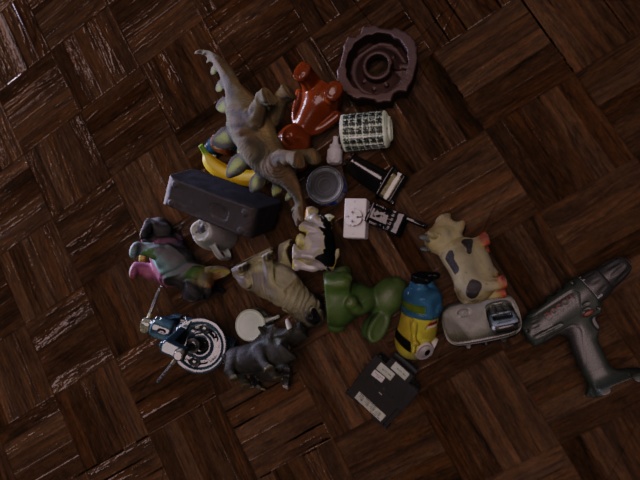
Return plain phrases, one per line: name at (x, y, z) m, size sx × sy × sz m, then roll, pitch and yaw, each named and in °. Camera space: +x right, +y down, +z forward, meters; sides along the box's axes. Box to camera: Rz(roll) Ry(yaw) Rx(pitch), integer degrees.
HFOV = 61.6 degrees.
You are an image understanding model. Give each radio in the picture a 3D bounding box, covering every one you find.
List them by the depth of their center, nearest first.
radio at (-0.213, -0.081, 1.168) m, size 0.230 × 0.131 × 0.073 m, roll 20°, pitch 108°, yaw 12°

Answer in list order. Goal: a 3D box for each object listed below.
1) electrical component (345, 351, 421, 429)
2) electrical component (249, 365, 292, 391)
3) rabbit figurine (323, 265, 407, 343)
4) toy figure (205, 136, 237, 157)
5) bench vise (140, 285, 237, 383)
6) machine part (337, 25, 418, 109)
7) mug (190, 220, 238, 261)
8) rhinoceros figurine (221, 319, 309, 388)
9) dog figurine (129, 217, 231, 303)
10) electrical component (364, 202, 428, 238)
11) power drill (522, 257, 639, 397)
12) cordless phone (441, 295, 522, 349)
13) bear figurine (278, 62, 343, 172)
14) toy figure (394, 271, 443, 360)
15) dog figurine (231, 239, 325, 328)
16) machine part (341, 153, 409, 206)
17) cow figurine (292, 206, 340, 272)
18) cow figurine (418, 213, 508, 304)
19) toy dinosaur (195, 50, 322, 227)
electrical component at (0.137, 0.295, 1.093) m, size 0.115 × 0.058 × 0.134 m, roll 41°, pitch 97°, yaw 13°
electrical component at (-0.107, 0.295, 1.159) m, size 0.102 × 0.078 × 0.045 m, roll -1°, pitch 57°, yaw 11°
rabbit figurine at (0.096, 0.127, 1.091) m, size 0.170 × 0.121 × 0.159 m, roll -6°, pitch 88°, yaw 0°
toy figure at (-0.199, -0.227, 1.229) m, size 0.155 × 0.057 × 0.064 m, roll -7°, pitch 58°, yaw 17°
bench vise at (-0.291, 0.211, 1.138) m, size 0.224 × 0.240 × 0.129 m, roll 29°, pitch 90°, yaw 0°
machine part at (0.125, -0.366, 1.147) m, size 0.180 × 0.056 × 0.179 m, roll -1°, pitch 85°, yaw 15°
mug at (-0.239, -0.005, 1.196) m, size 0.081 × 0.107 × 0.109 m, roll -21°, pitch 79°, yaw 15°
rhinoceros figurine at (-0.111, 0.231, 1.108) m, size 0.190 × 0.073 × 0.112 m, roll -25°, pitch 52°, yaw 11°
dog figurine at (-0.309, 0.050, 1.214) m, size 0.219 × 0.192 × 0.108 m, roll 18°, pitch 129°, yaw -8°
electrical component at (0.157, -0.034, 1.104) m, size 0.119 × 0.075 × 0.047 m, roll 25°, pitch 92°, yaw 13°
power drill at (0.510, 0.168, 0.986) m, size 0.232 × 0.086 × 0.207 m, roll -31°, pitch 82°, yaw 13°
cordless phone at (0.299, 0.159, 0.992) m, size 0.147 × 0.184 × 0.088 m, roll -14°, pitch 87°, yaw 14°
bear figurine at (-0.038, -0.255, 1.149) m, size 0.120 × 0.132 × 0.196 m, roll 37°, pitch 90°, yaw 13°
toy figure at (0.196, 0.150, 1.063) m, size 0.082 × 0.089 × 0.180 m, roll -4°, pitch 103°, yaw -22°
dog figurine at (-0.092, 0.116, 1.159) m, size 0.172 × 0.121 × 0.190 m, roll -18°, pitch 100°, yaw 46°
machine part at (0.113, -0.136, 1.143) m, size 0.139 × 0.039 × 0.084 m, roll 29°, pitch 102°, yaw 14°
cow figurine at (-0.002, -0.005, 1.121) m, size 0.098 × 0.068 × 0.167 m, roll 9°, pitch 47°, yaw 4°
cow figurine at (0.273, 0.034, 1.052) m, size 0.127 × 0.085 × 0.195 m, roll -18°, pitch 62°, yaw 4°
toy dinosaur at (-0.138, -0.232, 1.105) m, size 0.198 × 0.105 × 0.471 m, roll -32°, pitch 74°, yaw 35°
